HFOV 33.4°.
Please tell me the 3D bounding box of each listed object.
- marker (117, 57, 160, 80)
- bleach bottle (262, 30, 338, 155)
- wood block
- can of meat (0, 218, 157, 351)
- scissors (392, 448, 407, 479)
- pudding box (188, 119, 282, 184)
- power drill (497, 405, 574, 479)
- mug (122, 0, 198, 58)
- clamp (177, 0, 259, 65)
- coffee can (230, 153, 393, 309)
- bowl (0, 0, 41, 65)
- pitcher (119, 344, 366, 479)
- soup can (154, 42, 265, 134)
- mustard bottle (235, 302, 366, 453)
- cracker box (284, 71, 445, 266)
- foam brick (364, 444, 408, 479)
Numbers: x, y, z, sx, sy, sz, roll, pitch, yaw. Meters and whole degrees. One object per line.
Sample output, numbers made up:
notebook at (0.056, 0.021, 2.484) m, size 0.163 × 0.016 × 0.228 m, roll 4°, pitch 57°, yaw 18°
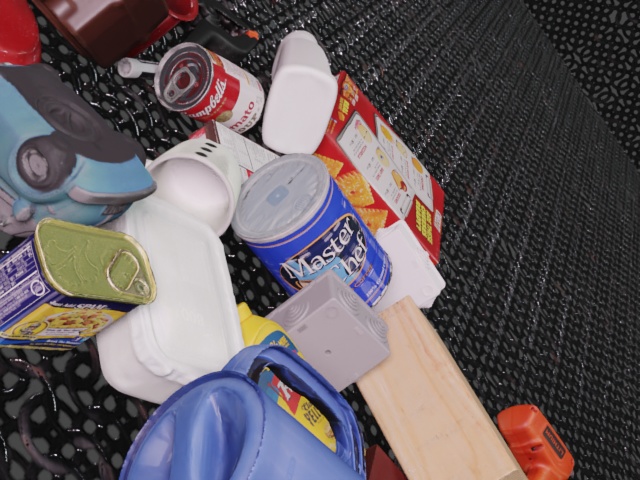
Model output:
marker at (-0.156, -0.167, 1.063) m, size 0.120 × 0.020 × 0.020 m, roll -7°, pitch 67°, yaw -62°
bleach bottle at (-0.024, -0.186, 1.201) m, size 0.068 × 0.103 × 0.251 m, roll 15°, pitch 26°, yaw -8°
wood block at (0.106, 0.167, 1.000) m, size 0.206 × 0.090 × 0.090 m, roll 60°, pitch 5°, yaw 37°
can of meat at (-0.178, 0.035, 0.732) m, size 0.101 × 0.084 × 0.057 m, roll 13°, pitch 50°, yaw -55°
scissors at (0.093, 0.209, 1.086) m, size 0.096 × 0.016 × 0.202 m, roll 35°, pitch 34°, yaw -39°
pudding box at (-0.075, -0.059, 1.065) m, size 0.113 × 0.039 × 0.090 m, roll 27°, pitch 38°, yaw -49°
power drill at (0.207, 0.267, 1.142) m, size 0.184 × 0.057 × 0.187 m, roll 55°, pitch 38°, yaw -20°
mug at (-0.182, -0.238, 1.024) m, size 0.093 × 0.082 × 0.117 m, roll -4°, pitch 65°, yaw -61°
clamp at (-0.138, -0.247, 1.162) m, size 0.164 × 0.036 × 0.209 m, roll 57°, pitch 22°, yaw 13°
coffee can at (-0.007, 0.001, 1.012) m, size 0.140 × 0.103 × 0.103 m, roll 52°, pitch 24°, yaw -40°
bowl at (-0.271, -0.167, 0.826) m, size 0.162 × 0.055 × 0.162 m, roll 41°, pitch 30°, yaw -31°
pitcher at (-0.015, 0.199, 0.779) m, size 0.242 × 0.149 × 0.145 m, roll 42°, pitch 12°, yaw -35°
soup can at (-0.108, -0.148, 1.062) m, size 0.102 × 0.069 × 0.068 m, roll 19°, pitch 45°, yaw -61°
mustard bottle at (-0.040, 0.126, 0.900) m, size 0.191 × 0.058 × 0.096 m, roll 56°, pitch 31°, yaw -2°
cracker box at (0.057, -0.074, 1.273) m, size 0.213 × 0.072 × 0.164 m, roll 48°, pitch 29°, yaw -21°
foam brick at (0.040, 0.229, 0.931) m, size 0.051 × 0.053 × 0.078 m, roll 50°, pitch 26°, yaw -15°
